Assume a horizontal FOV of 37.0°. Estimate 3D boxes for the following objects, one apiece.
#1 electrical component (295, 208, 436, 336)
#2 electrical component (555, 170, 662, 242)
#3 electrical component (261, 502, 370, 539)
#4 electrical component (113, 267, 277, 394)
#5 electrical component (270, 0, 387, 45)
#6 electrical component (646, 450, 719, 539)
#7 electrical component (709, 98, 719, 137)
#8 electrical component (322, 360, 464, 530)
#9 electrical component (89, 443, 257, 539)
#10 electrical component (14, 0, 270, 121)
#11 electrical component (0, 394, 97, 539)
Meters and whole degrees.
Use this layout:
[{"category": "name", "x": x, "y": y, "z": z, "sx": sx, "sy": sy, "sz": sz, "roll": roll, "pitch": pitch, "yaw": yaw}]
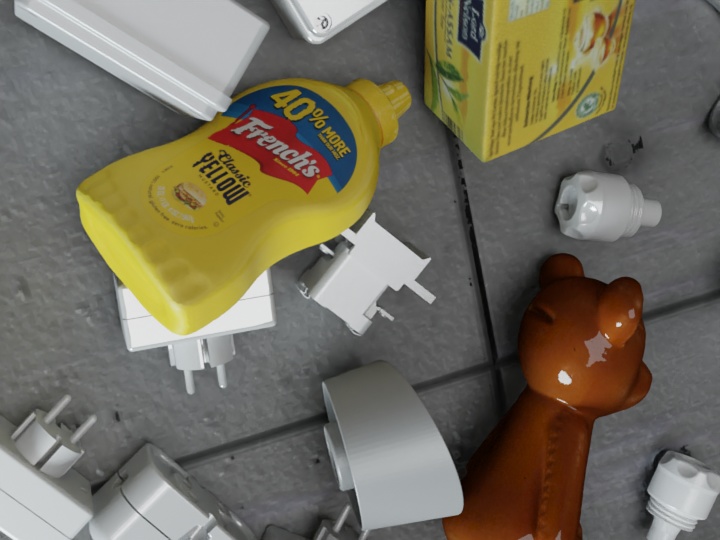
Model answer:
[{"category": "electrical component", "x": 0.000, "y": 0.000, "z": 0.634, "sx": 0.081, "sy": 0.042, "sz": 0.063, "roll": 38, "pitch": 91, "yaw": -20}, {"category": "electrical component", "x": 0.157, "y": -0.038, "z": 0.671, "sx": 0.062, "sy": 0.043, "sz": 0.043, "roll": 5, "pitch": 100, "yaw": -19}, {"category": "electrical component", "x": -0.016, "y": 0.180, "z": 0.665, "sx": 0.083, "sy": 0.047, "sz": 0.075, "roll": 26, "pitch": 93, "yaw": -20}, {"category": "electrical component", "x": -0.092, "y": 0.033, "z": 0.611, "sx": 0.083, "sy": 0.047, "sz": 0.075, "roll": -10, "pitch": 104, "yaw": -14}, {"category": "electrical component", "x": -0.013, "y": -0.195, "z": 0.579, "sx": 0.109, "sy": 0.056, "sz": 0.108, "roll": -35, "pitch": 109, "yaw": -7}, {"category": "electrical component", "x": 0.216, "y": 0.158, "z": 0.731, "sx": 0.043, "sy": 0.043, "sz": 0.062, "roll": 21, "pitch": 97, "yaw": -19}, {"category": "electrical component", "x": 0.259, "y": -0.091, "z": 0.688, "sx": 0.055, "sy": 0.045, "sz": 0.045, "roll": 31, "pitch": 92, "yaw": -21}, {"category": "electrical component", "x": 0.015, "y": 0.103, "z": 0.631, "sx": 0.064, "sy": 0.099, "sz": 0.099, "roll": -14, "pitch": 106, "yaw": -7}, {"category": "electrical component", "x": -0.110, "y": 0.156, "z": 0.629, "sx": 0.059, "sy": 0.054, "sz": 0.095, "roll": -45, "pitch": 110, "yaw": -3}, {"category": "electrical component", "x": -0.112, "y": -0.126, "z": 0.538, "sx": 0.109, "sy": 0.109, "sz": 0.056, "roll": 30, "pitch": 90, "yaw": -20}, {"category": "electrical component", "x": -0.181, "y": 0.103, "z": 0.600, "sx": 0.083, "sy": 0.047, "sz": 0.075, "roll": 43, "pitch": 88, "yaw": -20}]
